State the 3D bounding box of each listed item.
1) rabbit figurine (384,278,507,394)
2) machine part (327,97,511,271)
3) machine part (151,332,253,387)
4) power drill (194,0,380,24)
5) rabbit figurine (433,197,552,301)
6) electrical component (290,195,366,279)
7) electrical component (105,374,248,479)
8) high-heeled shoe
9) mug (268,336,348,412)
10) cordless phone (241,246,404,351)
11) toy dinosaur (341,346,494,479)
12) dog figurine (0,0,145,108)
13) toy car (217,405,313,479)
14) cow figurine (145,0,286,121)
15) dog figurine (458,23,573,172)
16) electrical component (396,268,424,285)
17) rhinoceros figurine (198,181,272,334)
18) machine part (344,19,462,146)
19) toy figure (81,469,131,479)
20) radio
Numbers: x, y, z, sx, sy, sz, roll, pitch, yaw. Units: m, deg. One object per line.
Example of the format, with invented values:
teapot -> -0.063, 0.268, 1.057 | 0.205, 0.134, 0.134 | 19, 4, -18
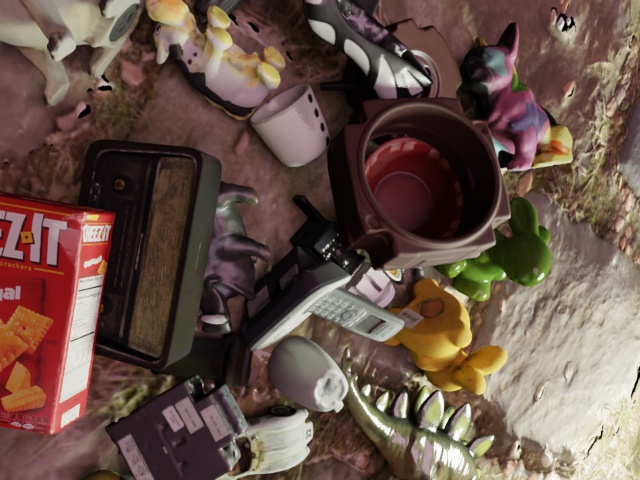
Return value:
rabbit figurine -> 0.193, 0.162, 0.805 | 0.122, 0.163, 0.173 | -42, 131, -30
machine part -> 0.120, -0.070, 0.660 | 0.201, 0.087, 0.201 | -6, 75, -17
machine part -> -0.146, 0.149, 0.671 | 0.139, 0.039, 0.084 | 13, 95, -30
power drill -> -0.020, -0.323, 0.666 | 0.207, 0.086, 0.232 | 26, 90, -21
rabbit figurine -> 0.282, 0.023, 0.809 | 0.159, 0.170, 0.121 | -47, 115, -15
electrical component -> -0.001, -0.002, 0.710 | 0.048, 0.075, 0.119 | -51, 120, -15
electrical component -> -0.154, 0.224, 0.611 | 0.134, 0.058, 0.115 | -28, 86, -1
high-heeled shoe -> 0.057, -0.261, 0.610 | 0.145, 0.086, 0.248 | -5, 135, 6
mug -> -0.007, 0.190, 0.711 | 0.081, 0.107, 0.109 | -37, 109, -18
cordless phone -> 0.006, 0.103, 0.696 | 0.184, 0.089, 0.146 | 30, 120, -30
toy dinosaur -> 0.153, 0.326, 0.820 | 0.470, 0.105, 0.198 | 42, 68, -35
dog figurine -> -0.291, -0.251, 0.522 | 0.190, 0.121, 0.172 | 39, 43, -9
toy car -> -0.099, 0.272, 0.699 | 0.202, 0.056, 0.073 | -6, 99, -27
cow figurine -> -0.131, -0.209, 0.616 | 0.167, 0.098, 0.068 | 29, 42, -26
dog figurine -> 0.298, -0.213, 0.829 | 0.191, 0.109, 0.219 | -12, 99, -26
electrical component -> 0.132, 0.019, 0.813 | 0.063, 0.021, 0.094 | -13, 101, -27
rhinoceros figurine -> -0.121, 0.019, 0.648 | 0.112, 0.073, 0.190 | -9, 100, -28
machine part -> 0.122, -0.219, 0.762 | 0.179, 0.056, 0.179 | -4, 98, -29
toy figure -> -0.212, 0.333, 0.634 | 0.180, 0.089, 0.082 | 36, 84, -35
radio -> -0.192, 0.010, 0.578 | 0.131, 0.073, 0.229 | 11, 91, 8
